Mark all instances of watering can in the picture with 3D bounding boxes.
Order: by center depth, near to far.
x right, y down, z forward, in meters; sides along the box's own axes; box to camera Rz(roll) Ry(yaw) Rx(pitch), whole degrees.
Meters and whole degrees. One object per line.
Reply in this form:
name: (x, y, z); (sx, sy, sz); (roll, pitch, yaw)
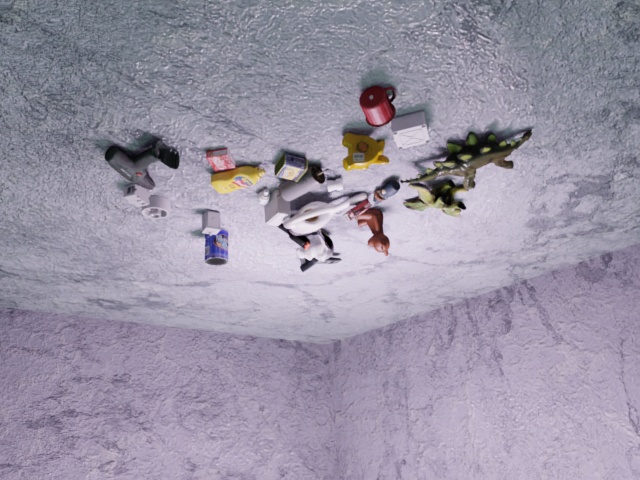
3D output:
watering can: (0.006, -0.103, 2.041); (0.350, 0.104, 0.222); (-19, -4, -23)

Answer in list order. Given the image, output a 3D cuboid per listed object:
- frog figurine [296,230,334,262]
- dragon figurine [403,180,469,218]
frog figurine: (-0.021, 0.042, 2.328); (0.158, 0.138, 0.123); (-38, -8, 20)
dragon figurine: (0.434, -0.153, 2.048); (0.409, 0.124, 0.240); (12, -21, -31)
